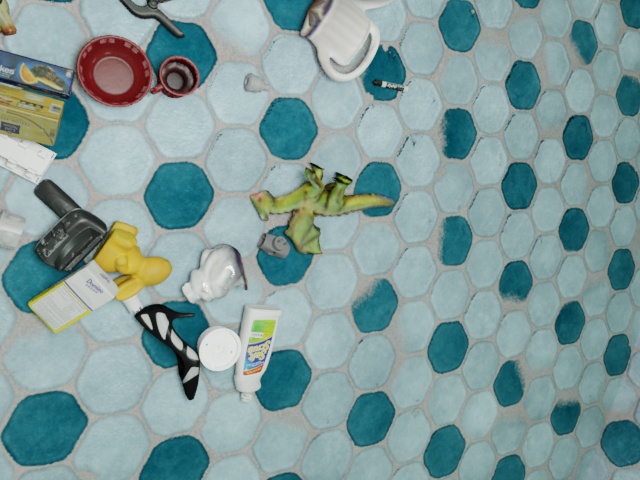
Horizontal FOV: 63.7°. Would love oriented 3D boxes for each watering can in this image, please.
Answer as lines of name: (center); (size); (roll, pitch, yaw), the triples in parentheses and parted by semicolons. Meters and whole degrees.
watering can: (0.083, -0.611, 1.425); (0.222, 0.104, 0.350); (31, 80, -23)

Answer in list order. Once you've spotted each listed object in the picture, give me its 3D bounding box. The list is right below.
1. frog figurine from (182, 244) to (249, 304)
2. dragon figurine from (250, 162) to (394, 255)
frog figurine: (-0.268, 0.084, 1.283); (0.160, 0.120, 0.139); (-15, 67, -16)
dragon figurine: (0.004, -0.072, 1.435); (0.408, 0.124, 0.241); (20, 101, -24)
